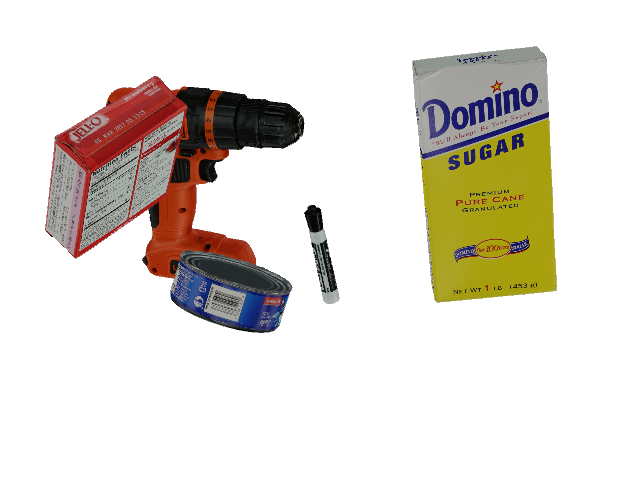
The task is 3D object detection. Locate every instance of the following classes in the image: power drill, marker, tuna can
[{"bbox_3d":[-0.102,-0.051,0.988,0.184,0.188,0.057,8,30,15],"label":"power drill"},{"bbox_3d":[0.001,0.015,1.192,0.020,0.121,0.020,-10,28,5],"label":"marker"},{"bbox_3d":[-0.066,0.037,0.784,0.086,0.034,0.086,17,9,-3],"label":"tuna can"}]

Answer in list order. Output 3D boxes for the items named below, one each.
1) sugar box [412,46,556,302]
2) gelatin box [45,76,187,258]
[{"bbox_3d":[0.120,-0.046,0.775,0.093,0.176,0.048,-7,22,4],"label":"sugar box"},{"bbox_3d":[-0.115,-0.040,0.594,0.073,0.030,0.089,-40,-15,-34],"label":"gelatin box"}]
